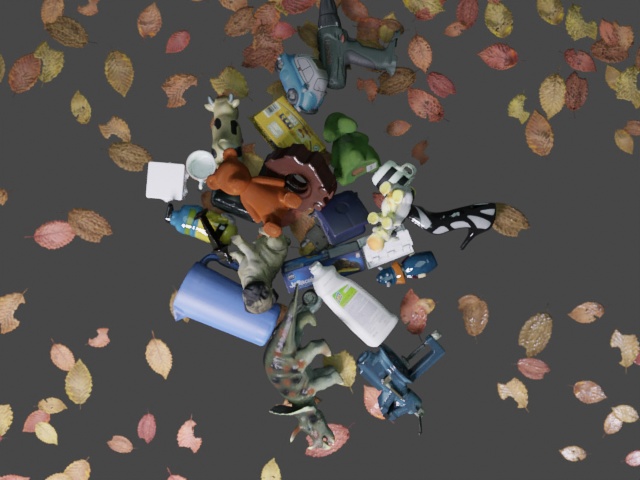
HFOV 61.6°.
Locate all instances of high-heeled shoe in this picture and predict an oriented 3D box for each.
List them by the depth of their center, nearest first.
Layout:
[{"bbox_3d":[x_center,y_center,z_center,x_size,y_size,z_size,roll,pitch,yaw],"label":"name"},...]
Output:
[{"bbox_3d":[0.314,-0.077,1.327,0.249,0.086,0.145,29,97,-11],"label":"high-heeled shoe"}]

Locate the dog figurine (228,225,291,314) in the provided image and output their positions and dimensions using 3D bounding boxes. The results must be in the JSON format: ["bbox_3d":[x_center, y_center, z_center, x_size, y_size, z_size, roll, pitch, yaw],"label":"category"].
[{"bbox_3d":[-0.120,0.076,1.273,0.172,0.121,0.191,-20,64,-15],"label":"dog figurine"}]

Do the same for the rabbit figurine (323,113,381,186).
[{"bbox_3d":[0.055,-0.238,1.310,0.121,0.159,0.170,-30,75,9],"label":"rabbit figurine"}]

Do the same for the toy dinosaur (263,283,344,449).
[{"bbox_3d":[-0.062,0.299,1.260,0.192,0.131,0.404,-26,110,-10],"label":"toy dinosaur"}]

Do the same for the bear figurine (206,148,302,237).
[{"bbox_3d":[-0.154,-0.113,1.221,0.195,0.132,0.120,35,97,-21],"label":"bear figurine"}]

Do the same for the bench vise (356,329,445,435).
[{"bbox_3d":[0.218,0.320,1.307,0.240,0.129,0.223,-44,87,7],"label":"bench vise"}]

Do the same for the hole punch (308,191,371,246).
[{"bbox_3d":[0.055,-0.059,1.316,0.142,0.092,0.116,-25,83,-10],"label":"hole punch"}]

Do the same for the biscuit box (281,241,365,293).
[{"bbox_3d":[0.007,0.066,1.329,0.203,0.059,0.062,-17,115,0],"label":"biscuit box"}]

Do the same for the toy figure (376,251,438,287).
[{"bbox_3d":[0.215,0.076,1.341,0.154,0.064,0.057,-22,128,3],"label":"toy figure"}]

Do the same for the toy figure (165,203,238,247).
[{"bbox_3d":[-0.291,-0.038,1.326,0.180,0.082,0.089,12,109,-8],"label":"toy figure"}]

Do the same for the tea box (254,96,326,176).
[{"bbox_3d":[-0.076,-0.257,1.330,0.098,0.068,0.169,-38,91,-10],"label":"tea box"}]

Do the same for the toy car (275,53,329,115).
[{"bbox_3d":[-0.033,-0.393,1.307,0.103,0.109,0.161,-26,82,30],"label":"toy car"}]

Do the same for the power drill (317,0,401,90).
[{"bbox_3d":[0.095,-0.490,1.335,0.207,0.086,0.232,4,91,-4],"label":"power drill"}]

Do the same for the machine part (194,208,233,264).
[{"bbox_3d":[-0.249,-0.005,1.256,0.039,0.084,0.138,-30,101,-17],"label":"machine part"}]

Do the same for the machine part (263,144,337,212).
[{"bbox_3d":[-0.050,-0.144,1.270,0.179,0.179,0.056,32,53,0],"label":"machine part"}]

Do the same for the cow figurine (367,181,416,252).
[{"bbox_3d":[0.168,-0.052,1.271,0.068,0.098,0.167,33,113,35],"label":"cow figurine"}]

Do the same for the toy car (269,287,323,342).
[{"bbox_3d":[-0.054,0.191,1.328,0.056,0.073,0.201,40,89,3],"label":"toy car"}]

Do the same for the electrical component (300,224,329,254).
[{"bbox_3d":[-0.003,-0.004,1.357,0.094,0.021,0.063,-44,91,-2],"label":"electrical component"}]

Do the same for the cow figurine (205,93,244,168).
[{"bbox_3d":[-0.229,-0.266,1.301,0.086,0.127,0.195,-6,57,0],"label":"cow figurine"}]

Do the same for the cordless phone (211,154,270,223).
[{"bbox_3d":[-0.178,-0.148,1.338,0.147,0.088,0.184,23,78,0],"label":"cordless phone"}]
